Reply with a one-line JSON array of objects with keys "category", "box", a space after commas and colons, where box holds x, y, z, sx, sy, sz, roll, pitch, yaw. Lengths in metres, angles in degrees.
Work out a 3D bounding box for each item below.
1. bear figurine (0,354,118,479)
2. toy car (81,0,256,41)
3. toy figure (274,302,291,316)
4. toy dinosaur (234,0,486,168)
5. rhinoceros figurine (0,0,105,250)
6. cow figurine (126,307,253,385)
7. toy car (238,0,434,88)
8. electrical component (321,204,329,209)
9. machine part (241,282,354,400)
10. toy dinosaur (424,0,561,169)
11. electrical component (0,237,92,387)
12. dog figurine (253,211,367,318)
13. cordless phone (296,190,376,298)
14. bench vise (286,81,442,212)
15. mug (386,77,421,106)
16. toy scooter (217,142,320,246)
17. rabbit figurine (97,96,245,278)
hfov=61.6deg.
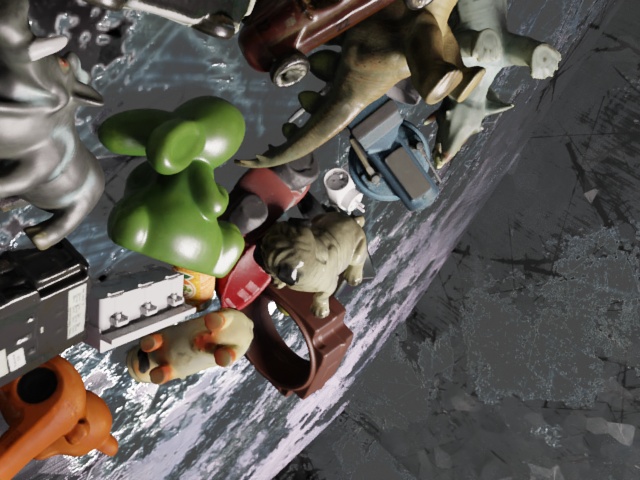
[{"category": "bear figurine", "box": [-0.300, 0.198, 0.578, 0.132, 0.120, 0.195, -35, 161, -31]}, {"category": "toy car", "box": [-0.112, -0.196, 0.383, 0.201, 0.056, 0.073, -19, 136, -60]}, {"category": "toy figure", "box": [-0.023, 0.106, 1.091, 0.089, 0.082, 0.180, -60, 162, 15]}, {"category": "toy dinosaur", "box": [0.082, -0.224, 0.549, 0.471, 0.199, 0.105, -50, 161, 16]}, {"category": "rhinoceros figurine", "box": [-0.199, -0.076, 0.371, 0.112, 0.073, 0.190, -41, 159, -26]}, {"category": "cow figurine", "box": [-0.178, 0.143, 0.722, 0.195, 0.085, 0.127, -21, 174, 18]}, {"category": "toy car", "box": [0.016, -0.218, 0.480, 0.202, 0.089, 0.053, -27, 163, 11]}, {"category": "electrical component", "box": [-0.001, -0.032, 0.976, 0.063, 0.021, 0.094, -52, 159, 3]}, {"category": "machine part", "box": [-0.055, 0.155, 0.917, 0.087, 0.202, 0.200, -27, 150, -43]}, {"category": "toy dinosaur", "box": [0.181, -0.300, 0.667, 0.131, 0.404, 0.192, -14, -165, -10]}, {"category": "electrical component", "box": [-0.278, 0.070, 0.478, 0.134, 0.058, 0.114, -29, 149, -47]}, {"category": "dog figurine", "box": [0.001, 0.001, 0.698, 0.172, 0.121, 0.190, -62, 167, -19]}, {"category": "cordless phone", "box": [0.012, -0.003, 0.857, 0.089, 0.147, 0.184, -21, 147, 14]}, {"category": "bench vise", "box": [0.074, -0.143, 0.777, 0.129, 0.223, 0.241, -49, -169, 7]}, {"category": "mug", "box": [0.137, -0.260, 0.793, 0.109, 0.081, 0.107, 15, 104, -60]}, {"category": "toy scooter", "box": [-0.082, -0.046, 0.684, 0.135, 0.075, 0.184, -38, -170, 47]}, {"category": "rabbit figurine", "box": [-0.138, -0.067, 0.516, 0.170, 0.121, 0.159, -69, 155, -6]}]
